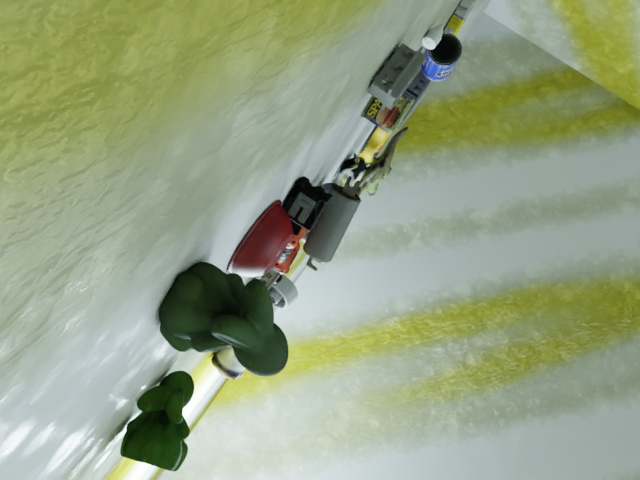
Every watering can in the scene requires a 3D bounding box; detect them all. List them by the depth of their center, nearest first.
[{"bbox_3d":[-0.217,0.296,1.558,0.104,0.224,0.347,35,0,3],"label":"watering can"}]

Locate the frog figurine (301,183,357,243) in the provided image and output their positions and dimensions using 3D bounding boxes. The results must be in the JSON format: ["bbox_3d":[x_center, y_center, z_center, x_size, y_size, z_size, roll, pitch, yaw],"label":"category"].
[{"bbox_3d":[0.004,-0.065,1.301,0.159,0.122,0.138,-35,10,1],"label":"frog figurine"}]

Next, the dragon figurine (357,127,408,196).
[{"bbox_3d":[0.198,-0.242,1.785,0.122,0.410,0.244,35,2,-6],"label":"dragon figurine"}]
